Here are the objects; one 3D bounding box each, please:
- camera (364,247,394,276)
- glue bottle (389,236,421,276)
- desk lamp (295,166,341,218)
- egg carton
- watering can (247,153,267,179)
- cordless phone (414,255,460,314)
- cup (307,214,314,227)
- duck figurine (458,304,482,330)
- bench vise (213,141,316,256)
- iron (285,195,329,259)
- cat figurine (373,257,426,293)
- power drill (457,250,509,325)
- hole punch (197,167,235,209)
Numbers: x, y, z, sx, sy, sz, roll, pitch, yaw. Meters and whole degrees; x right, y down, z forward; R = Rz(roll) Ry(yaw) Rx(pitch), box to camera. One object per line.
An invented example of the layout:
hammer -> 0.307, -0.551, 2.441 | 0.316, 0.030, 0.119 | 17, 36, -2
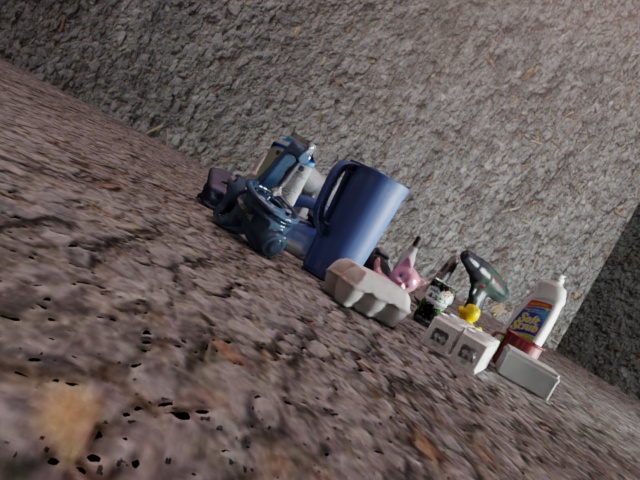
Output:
camera -> 0.135, 0.065, 1.517 | 0.143, 0.101, 0.137 | 28, 3, -7
glue bottle -> 0.201, 0.067, 1.392 | 0.037, 0.173, 0.078 | 28, 3, -3
desk lamp -> -0.050, -0.097, 1.485 | 0.204, 0.213, 0.117 | 26, 4, -35
egg carton -> 0.081, 0.089, 0.987 | 0.151, 0.069, 0.107 | 27, 4, -27
watering can -> -0.159, -0.154, 1.627 | 0.101, 0.194, 0.172 | 26, 4, -35
cordless phone -> 0.365, 0.128, 1.701 | 0.094, 0.185, 0.147 | 28, 3, -9
cup -> -0.019, -0.022, 1.620 | 0.118, 0.095, 0.091 | 28, 3, -5
duck figurine -> 0.389, 0.211, 1.497 | 0.078, 0.086, 0.104 | 26, 4, -34
bench vise -> -0.106, -0.102, 1.065 | 0.206, 0.220, 0.122 | 30, 4, 26
iron -> -0.049, -0.046, 1.333 | 0.257, 0.141, 0.119 | 30, 4, 23
cat figurine -> 0.163, 0.087, 1.272 | 0.127, 0.118, 0.067 | 30, 4, 30
power drill -> 0.433, 0.157, 1.622 | 0.230, 0.208, 0.075 | 26, 4, -34
hole punch -> -0.219, -0.109, 1.343 | 0.109, 0.091, 0.100 | 27, 4, -27
